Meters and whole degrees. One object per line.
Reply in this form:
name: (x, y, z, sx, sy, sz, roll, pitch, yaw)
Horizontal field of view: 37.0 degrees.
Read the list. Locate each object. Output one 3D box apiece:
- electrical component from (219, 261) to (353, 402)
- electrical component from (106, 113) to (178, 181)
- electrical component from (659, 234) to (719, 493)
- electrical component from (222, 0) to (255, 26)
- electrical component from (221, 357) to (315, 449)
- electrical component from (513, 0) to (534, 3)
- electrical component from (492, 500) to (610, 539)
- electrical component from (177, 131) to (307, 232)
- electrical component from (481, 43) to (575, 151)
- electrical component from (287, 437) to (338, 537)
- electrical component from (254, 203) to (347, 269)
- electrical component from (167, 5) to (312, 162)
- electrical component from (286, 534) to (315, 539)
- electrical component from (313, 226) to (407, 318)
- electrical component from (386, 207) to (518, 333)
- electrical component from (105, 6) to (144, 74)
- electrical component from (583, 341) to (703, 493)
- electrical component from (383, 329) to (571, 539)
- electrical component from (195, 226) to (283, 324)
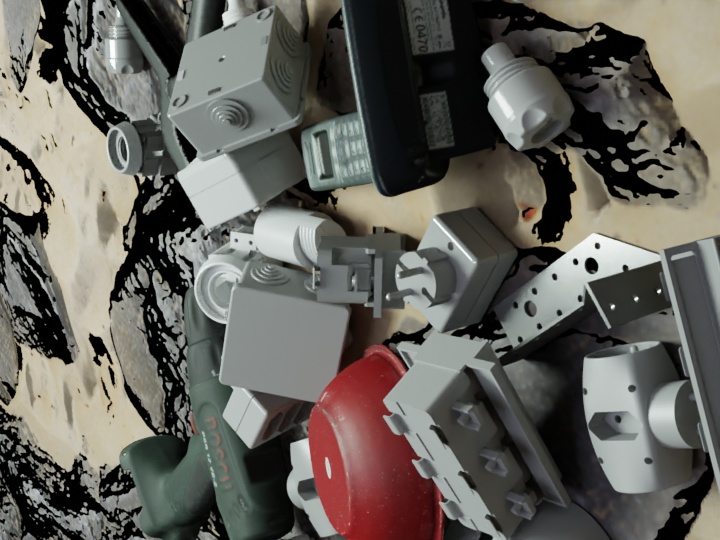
electrical component: (-0.055, 0.046, 0.816, 0.048, 0.100, 0.099, -80, 1, -62)
electrical component: (-0.194, -0.111, 0.969, 0.048, 0.055, 0.066, 43, 131, 35)
electrical component: (0.192, 0.041, 0.527, 0.063, 0.079, 0.121, 163, 93, -81)
electrical component: (-0.093, -0.189, 0.839, 0.035, 0.035, 0.061, -16, 85, 52)
electrical component: (-0.082, 0.093, 0.875, 0.076, 0.066, 0.047, 46, 133, 22)
electrical component: (0.087, -0.182, 0.617, 0.046, 0.040, 0.040, 51, 135, 38)
electrical component: (0.121, 0.201, 0.686, 0.099, 0.064, 0.099, 20, 123, 34)
electrical component: (-0.097, -0.076, 0.844, 0.096, 0.062, 0.061, -18, 104, 52)
electrical component: (0.093, -0.104, 0.628, 0.062, 0.043, 0.043, 61, 139, 20)
electrical component: (-0.033, 0.172, 0.864, 0.079, 0.043, 0.077, -27, 79, 51)
electrical component: (-0.039, -0.024, 0.815, 0.081, 0.043, 0.043, 16, 113, 47)
electrical component: (-0.087, -0.136, 0.778, 0.100, 0.048, 0.099, -17, 45, 23)
electrical component: (-0.073, 0.270, 0.933, 0.096, 0.061, 0.061, -38, 69, 56)
electrical component: (0.000, 0.000, 0.746, 0.081, 0.064, 0.042, -86, -3, -73)
electrical component: (0.049, 0.003, 0.687, 0.047, 0.077, 0.065, 50, 135, 30)
electrical component: (-0.217, -0.211, 0.985, 0.035, 0.035, 0.061, 15, 110, 48)
electrical component: (0.167, 0.080, 0.591, 0.079, 0.043, 0.077, -12, 91, 51)
electrical component: (0.069, 0.104, 0.660, 0.079, 0.063, 0.121, 9, 138, 49)
electrical component: (-0.098, 0.010, 0.870, 0.058, 0.057, 0.078, 9, 110, 16)
